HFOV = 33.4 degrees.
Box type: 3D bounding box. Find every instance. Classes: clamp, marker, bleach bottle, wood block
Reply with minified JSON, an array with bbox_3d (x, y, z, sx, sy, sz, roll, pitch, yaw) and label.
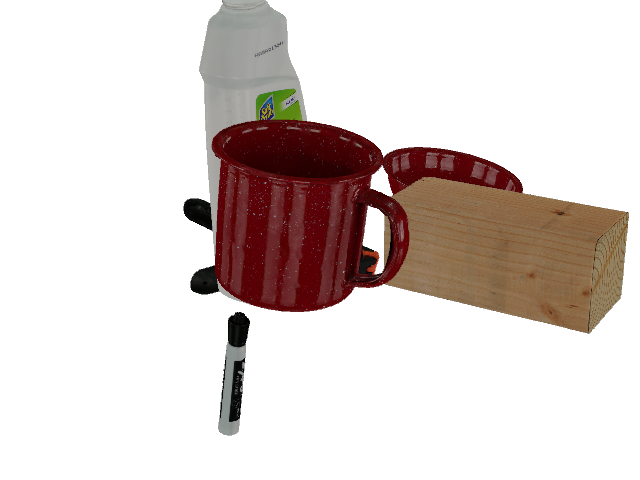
[{"bbox_3d":[-0.042,0.019,1.094,0.210,0.036,0.164,11,29,-8],"label":"clamp"},{"bbox_3d":[-0.076,0.116,0.932,0.020,0.121,0.020,6,27,-3],"label":"marker"},{"bbox_3d":[-0.044,-0.079,0.805,0.068,0.251,0.102,14,34,26],"label":"bleach bottle"},{"bbox_3d":[0.170,0.008,1.002,0.206,0.090,0.090,13,25,31],"label":"wood block"}]

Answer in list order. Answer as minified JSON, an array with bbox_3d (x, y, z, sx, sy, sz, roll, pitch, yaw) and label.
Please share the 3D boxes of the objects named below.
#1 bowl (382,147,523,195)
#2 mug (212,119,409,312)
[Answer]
[{"bbox_3d":[0.145,-0.053,1.214,0.162,0.055,0.162,8,25,-4],"label":"bowl"},{"bbox_3d":[-0.005,-0.010,0.585,0.117,0.081,0.093,17,27,23],"label":"mug"}]
